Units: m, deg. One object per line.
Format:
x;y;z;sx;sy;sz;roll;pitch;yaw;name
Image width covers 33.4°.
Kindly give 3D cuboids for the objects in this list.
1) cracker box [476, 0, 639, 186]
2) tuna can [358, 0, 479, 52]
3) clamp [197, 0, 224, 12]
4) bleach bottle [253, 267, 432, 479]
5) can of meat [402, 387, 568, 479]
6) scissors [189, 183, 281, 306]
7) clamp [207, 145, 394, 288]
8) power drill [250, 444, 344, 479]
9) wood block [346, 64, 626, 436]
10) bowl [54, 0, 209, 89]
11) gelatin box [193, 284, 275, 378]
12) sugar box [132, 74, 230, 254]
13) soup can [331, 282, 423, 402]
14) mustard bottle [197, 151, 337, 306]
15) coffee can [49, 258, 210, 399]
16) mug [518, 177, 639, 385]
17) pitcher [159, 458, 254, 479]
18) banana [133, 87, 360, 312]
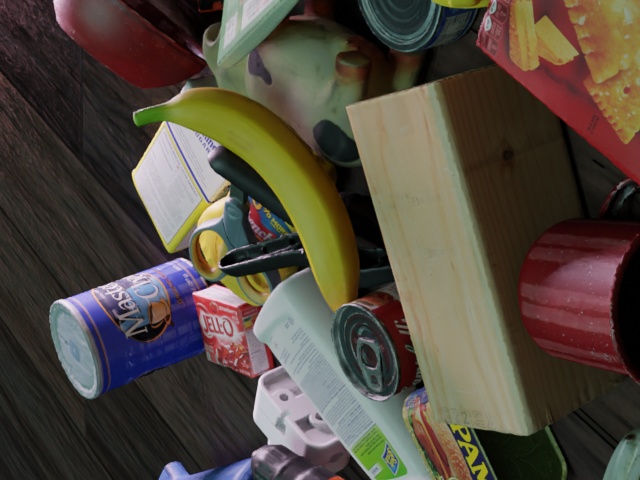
0.181;-0.102;0.486;0.214;0.072;0.164;48;143;29;cracker box
0.060;-0.162;0.670;0.086;0.033;0.086;33;133;43;tuna can
-0.084;-0.264;0.789;0.164;0.036;0.210;-111;16;-57;clamp
0.046;0.141;0.838;0.251;0.068;0.103;55;151;16;bleach bottle
0.111;0.138;0.742;0.102;0.057;0.084;65;150;8;can of meat
-0.051;-0.010;0.827;0.096;0.016;0.202;41;145;1;scissors
-0.005;0.001;0.780;0.171;0.039;0.120;21;142;10;clamp
0.019;0.269;0.899;0.185;0.057;0.187;32;147;32;power drill
0.101;0.002;0.647;0.090;0.090;0.206;-5;103;57;wood block
-0.165;-0.175;0.885;0.055;0.161;0.162;-50;57;8;bowl
-0.085;0.087;1.031;0.089;0.030;0.073;12;117;53;gelatin box
-0.113;-0.067;0.973;0.177;0.048;0.093;-42;72;52;sugar box
0.068;0.058;0.717;0.069;0.102;0.068;33;133;44;soup can
-0.035;-0.021;0.868;0.096;0.058;0.192;56;146;8;mustard bottle
-0.187;0.088;1.079;0.103;0.140;0.103;33;133;44;coffee can
0.165;0.018;0.576;0.082;0.093;0.117;7;83;60;mug
-0.088;0.298;1.068;0.149;0.145;0.243;37;146;-12;pitcher
-0.031;-0.039;0.718;0.198;0.070;0.037;44;-169;-3;banana
